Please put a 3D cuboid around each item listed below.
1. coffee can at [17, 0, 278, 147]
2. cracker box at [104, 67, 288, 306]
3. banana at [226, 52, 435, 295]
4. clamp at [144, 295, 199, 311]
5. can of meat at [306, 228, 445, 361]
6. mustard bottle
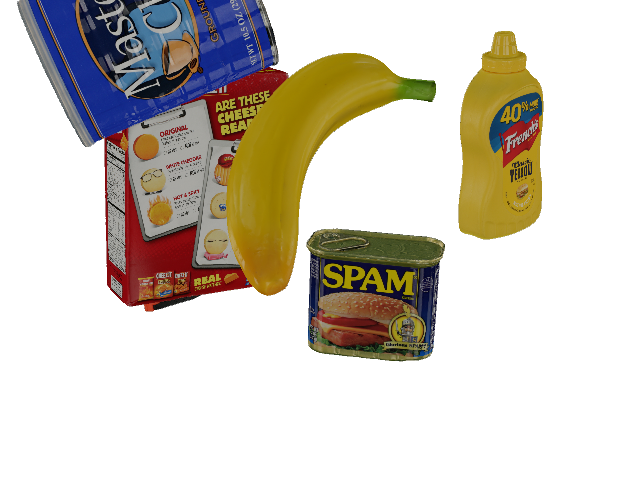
[{"bbox_3d":[-0.112,-0.136,0.702,0.140,0.103,0.103,-25,3,-6],"label":"coffee can"},{"bbox_3d":[-0.120,-0.056,1.019,0.163,0.214,0.072,-8,21,-31],"label":"cracker box"},{"bbox_3d":[-0.005,-0.049,0.550,0.070,0.037,0.197,21,46,18],"label":"banana"},{"bbox_3d":[-0.131,0.029,1.210,0.120,0.039,0.171,0,30,30],"label":"clamp"},{"bbox_3d":[0.040,0.042,0.809,0.102,0.084,0.057,5,19,10],"label":"can of meat"},{"bbox_3d":[0.173,-0.103,1.018,0.096,0.192,0.058,-21,28,-36],"label":"mustard bottle"}]
